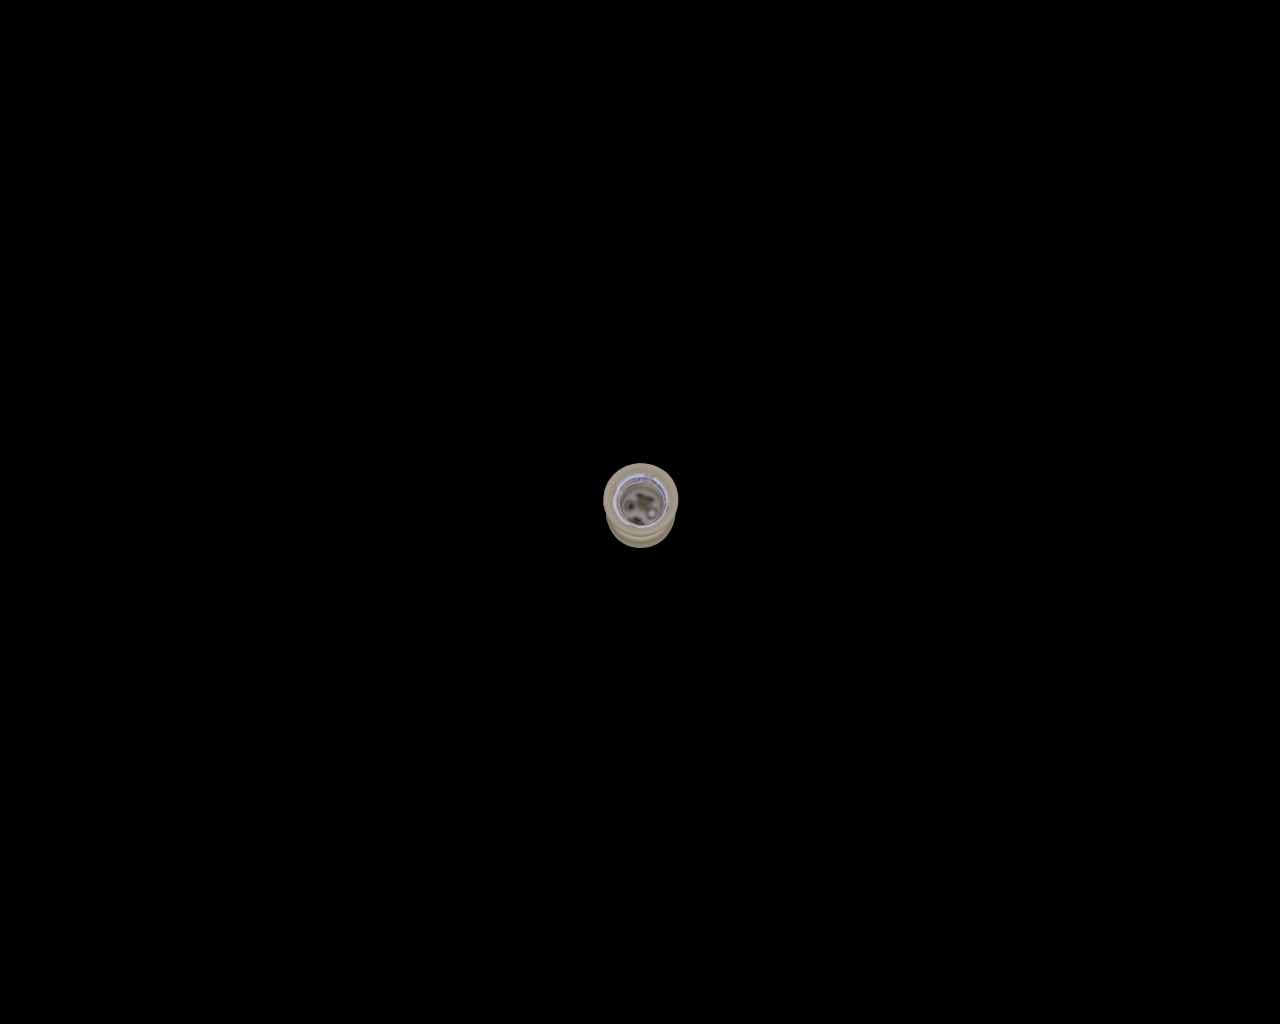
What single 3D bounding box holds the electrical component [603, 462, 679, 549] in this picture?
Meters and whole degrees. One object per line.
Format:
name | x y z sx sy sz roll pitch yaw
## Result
electrical component | 0.001 -0.003 0.650 0.045 0.045 0.055 0 -12 0
